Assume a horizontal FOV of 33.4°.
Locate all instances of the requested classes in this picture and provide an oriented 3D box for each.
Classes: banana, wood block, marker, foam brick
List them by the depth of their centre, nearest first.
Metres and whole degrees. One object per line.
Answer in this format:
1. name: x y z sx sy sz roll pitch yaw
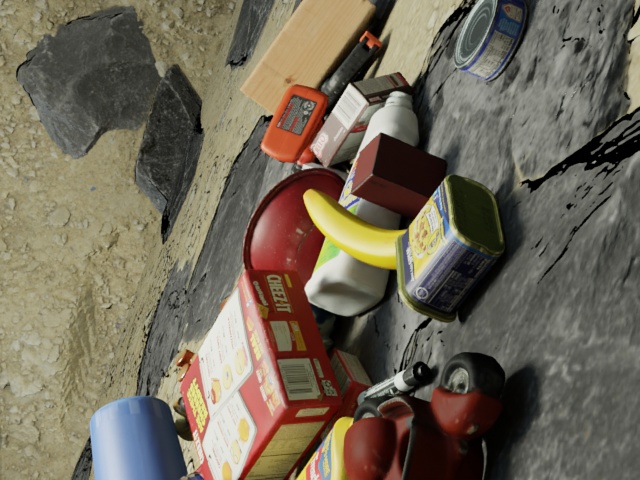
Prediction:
1. marker: 0.067 0.132 0.959 0.121 0.020 0.020 137 151 -59
2. banana: 0.056 -0.009 1.037 0.198 0.037 0.069 8 91 45
3. foam brick: 0.079 -0.063 1.066 0.053 0.078 0.051 -41 30 57
4. wood block: -0.015 -0.269 1.527 0.206 0.091 0.090 -54 -2 4

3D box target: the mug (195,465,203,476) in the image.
1. mug: -0.100 0.288 1.205 0.081 0.117 0.093 -46 49 -16

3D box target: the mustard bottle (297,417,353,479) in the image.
1. mustard bottle: 0.016 0.216 0.951 0.192 0.058 0.096 -59 12 31

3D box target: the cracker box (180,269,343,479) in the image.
1. cracker box: -0.065 0.158 1.095 0.214 0.072 0.164 -59 40 42

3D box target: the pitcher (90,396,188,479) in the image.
1. pitcher: -0.217 0.330 1.352 0.149 0.144 0.243 -54 42 43

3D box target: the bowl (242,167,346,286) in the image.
1. bowl: -0.008 0.001 1.214 0.055 0.161 0.162 33 104 42

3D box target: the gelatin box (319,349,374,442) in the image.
1. gelatin box: 0.021 0.159 1.062 0.073 0.030 0.089 -66 17 10

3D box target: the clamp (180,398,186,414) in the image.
1. clamp: -0.087 0.180 1.297 0.039 0.120 0.171 70 -167 13

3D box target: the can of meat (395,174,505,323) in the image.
1. can of meat: 0.110 0.004 0.907 0.084 0.057 0.102 -57 19 33

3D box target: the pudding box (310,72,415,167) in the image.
1. pudding box: 0.050 -0.142 1.260 0.089 0.039 0.114 -22 -23 -43

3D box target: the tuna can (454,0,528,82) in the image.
1. tuna can: 0.164 -0.199 1.033 0.086 0.033 0.086 -159 90 -76

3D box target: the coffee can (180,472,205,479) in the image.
1. coffee can: -0.109 0.313 1.038 0.102 0.140 0.103 -41 -19 -18

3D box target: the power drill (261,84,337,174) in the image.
1. power drill: -0.026 -0.101 1.380 0.187 0.057 0.184 71 -140 -69

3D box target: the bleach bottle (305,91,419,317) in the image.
1. bleach bottle: 0.056 -0.048 1.159 0.103 0.068 0.250 -36 34 59

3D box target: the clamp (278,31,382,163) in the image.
1. clamp: 0.022 -0.210 1.509 0.210 0.036 0.164 -51 1 28
